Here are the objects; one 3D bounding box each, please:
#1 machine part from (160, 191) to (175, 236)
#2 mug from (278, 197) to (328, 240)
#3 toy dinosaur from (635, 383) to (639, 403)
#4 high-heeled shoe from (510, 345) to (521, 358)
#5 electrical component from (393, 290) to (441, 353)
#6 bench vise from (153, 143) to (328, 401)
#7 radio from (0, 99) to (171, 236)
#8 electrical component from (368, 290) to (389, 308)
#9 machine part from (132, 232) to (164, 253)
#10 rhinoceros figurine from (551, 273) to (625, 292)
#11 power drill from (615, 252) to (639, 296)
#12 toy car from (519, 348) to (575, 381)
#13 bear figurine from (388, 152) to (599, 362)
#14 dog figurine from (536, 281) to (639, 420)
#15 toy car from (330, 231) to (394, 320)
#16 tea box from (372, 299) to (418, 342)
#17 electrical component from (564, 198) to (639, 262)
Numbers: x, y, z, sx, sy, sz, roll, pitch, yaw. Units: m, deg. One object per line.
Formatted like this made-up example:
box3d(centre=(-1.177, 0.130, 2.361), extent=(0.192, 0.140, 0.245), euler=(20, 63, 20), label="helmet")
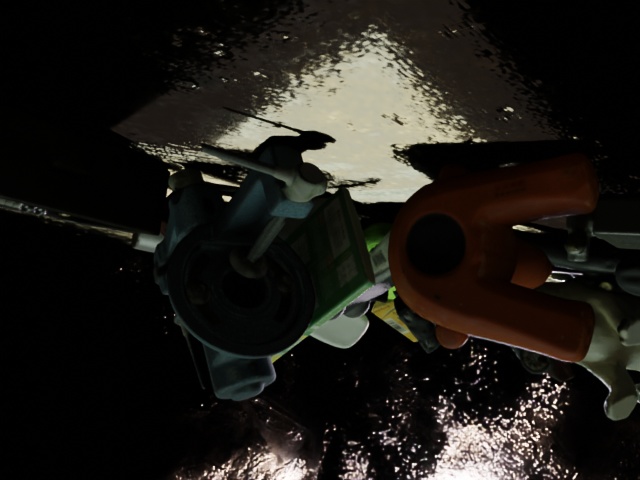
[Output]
box3d(centre=(-0.123, 0.009, 0.659), extent=(0.179, 0.056, 0.179), euler=(33, 163, 11), label="machine part")
box3d(centre=(-0.001, -0.002, 0.570), extent=(0.109, 0.081, 0.107), euler=(20, 159, -27), label="mug")
box3d(centre=(0.534, 0.131, 0.744), extent=(0.192, 0.131, 0.404), euler=(-28, 161, -6), label="toy dinosaur")
box3d(centre=(0.350, 0.077, 0.798), extent=(0.249, 0.145, 0.086), euler=(-29, 174, 17), label="high-heeled shoe")
box3d(centre=(0.139, 0.056, 0.571), extent=(0.058, 0.115, 0.134), euler=(50, -173, -5), label="electrical component")
box3d(centre=(-0.065, 0.000, 0.434), extent=(0.129, 0.224, 0.240), euler=(8, 145, -27), label="bench vise")
box3d(centre=(-0.254, -0.061, 0.459), extent=(0.131, 0.073, 0.229), euler=(6, 172, 28), label="radio")
box3d(centre=(0.029, 0.056, 0.677), extent=(0.075, 0.048, 0.119), euler=(20, 157, -22), label="electrical component")
box3d(centre=(-0.189, -0.007, 0.810), extent=(0.243, 0.079, 0.079), euler=(14, 172, -25), label="machine part")
box3d(centre=(0.348, 0.068, 0.664), extent=(0.112, 0.073, 0.190), euler=(10, 174, 11), label="rhinoceros figurine")
box3d(centre=(0.368, 0.033, 0.372), extent=(0.207, 0.086, 0.232), euler=(19, 169, -8), label="power drill")
box3d(centre=(0.247, 0.089, 0.682), extent=(0.089, 0.053, 0.202), euler=(6, -143, -45), label="toy car")
box3d(centre=(0.129, 0.018, 0.383), extent=(0.132, 0.120, 0.195), euler=(2, 172, 31), label="bear figurine")
box3d(centre=(0.295, 0.081, 0.560), extent=(0.172, 0.121, 0.191), euler=(6, -165, -17), label="dog figurine")
box3d(centre=(0.062, 0.029, 0.546), extent=(0.202, 0.056, 0.073), euler=(-33, 160, 24), label="toy car")
box3d(centre=(0.168, 0.090, 0.818), extent=(0.098, 0.068, 0.169), euler=(37, 147, -13), label="tea box")
box3d(centre=(0.220, -0.003, 0.374), extent=(0.102, 0.045, 0.078), euler=(5, 170, 37), label="electrical component")
